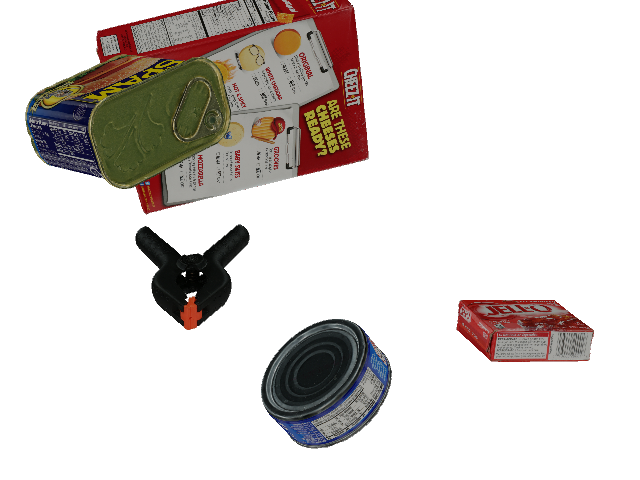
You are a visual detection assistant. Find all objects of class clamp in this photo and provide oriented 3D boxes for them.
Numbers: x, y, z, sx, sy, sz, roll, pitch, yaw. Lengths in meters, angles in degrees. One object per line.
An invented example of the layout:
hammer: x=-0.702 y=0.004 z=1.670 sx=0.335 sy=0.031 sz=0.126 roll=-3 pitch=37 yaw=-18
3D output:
clamp: x=-0.122 y=0.030 z=1.090 sx=0.120 sy=0.039 sz=0.171 roll=-11 pitch=35 yaw=-9

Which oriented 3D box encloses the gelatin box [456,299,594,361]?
gelatin box: x=0.165 y=0.072 z=0.867 sx=0.089 sy=0.030 sz=0.073 roll=1 pitch=16 yaw=-14

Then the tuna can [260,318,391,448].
tuna can: x=0.003 y=0.095 z=0.718 sx=0.086 sy=0.086 sz=0.033 roll=0 pitch=-41 yaw=45

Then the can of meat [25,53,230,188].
can of meat: x=-0.123 y=-0.079 z=0.671 sx=0.084 sy=0.057 sz=0.101 roll=14 pitch=37 yaw=44

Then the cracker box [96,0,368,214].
cracker box: x=-0.074 y=-0.127 z=0.939 sx=0.213 sy=0.164 sz=0.072 roll=-15 pitch=44 yaw=-7
